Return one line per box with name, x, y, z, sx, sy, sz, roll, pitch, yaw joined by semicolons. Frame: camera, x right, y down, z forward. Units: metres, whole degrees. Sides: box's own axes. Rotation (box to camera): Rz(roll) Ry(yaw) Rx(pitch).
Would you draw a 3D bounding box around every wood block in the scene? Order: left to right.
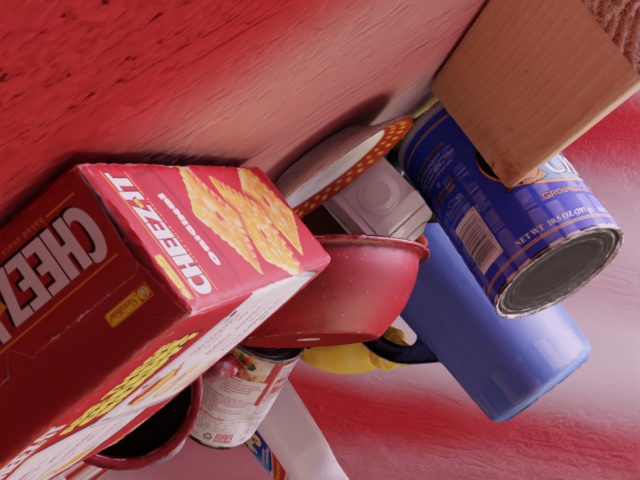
wood block;0.147;-0.115;0.620;0.090;0.091;0.206;-36;175;-14

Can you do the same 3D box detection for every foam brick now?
foam brick;-0.006;0.001;0.853;0.078;0.051;0.053;-39;173;13

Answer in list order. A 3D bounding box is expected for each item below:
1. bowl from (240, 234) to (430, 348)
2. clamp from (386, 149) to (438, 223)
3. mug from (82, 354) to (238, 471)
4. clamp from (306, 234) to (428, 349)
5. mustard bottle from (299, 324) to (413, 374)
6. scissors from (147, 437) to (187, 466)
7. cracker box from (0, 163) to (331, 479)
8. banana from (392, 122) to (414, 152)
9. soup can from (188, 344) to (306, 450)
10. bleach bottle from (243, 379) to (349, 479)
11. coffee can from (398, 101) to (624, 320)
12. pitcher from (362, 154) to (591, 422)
bowl;-0.008;0.038;0.692;0.162;0.055;0.162;-3;169;-1
clamp;0.111;-0.070;0.883;0.171;0.120;0.039;-10;158;-27
mug;-0.109;0.089;0.666;0.117;0.093;0.081;-15;177;-8
clamp;0.001;0.054;0.856;0.210;0.036;0.164;-43;169;37
mustard bottle;0.011;0.083;1.028;0.192;0.058;0.096;18;-143;37
scissors;-0.164;0.124;0.809;0.202;0.016;0.096;-2;-113;45
cracker box;-0.096;0.041;0.452;0.164;0.072;0.213;-40;174;12
banana;0.137;-0.103;0.838;0.197;0.037;0.070;-27;-171;-12
soup can;-0.060;0.096;0.778;0.068;0.068;0.102;-31;156;-53
bleach bottle;-0.043;0.171;0.996;0.068;0.251;0.103;-35;175;-28
coffee can;0.134;-0.029;0.763;0.102;0.140;0.103;-23;151;-13
pitcher;0.112;0.041;0.935;0.144;0.243;0.149;-30;166;-35
